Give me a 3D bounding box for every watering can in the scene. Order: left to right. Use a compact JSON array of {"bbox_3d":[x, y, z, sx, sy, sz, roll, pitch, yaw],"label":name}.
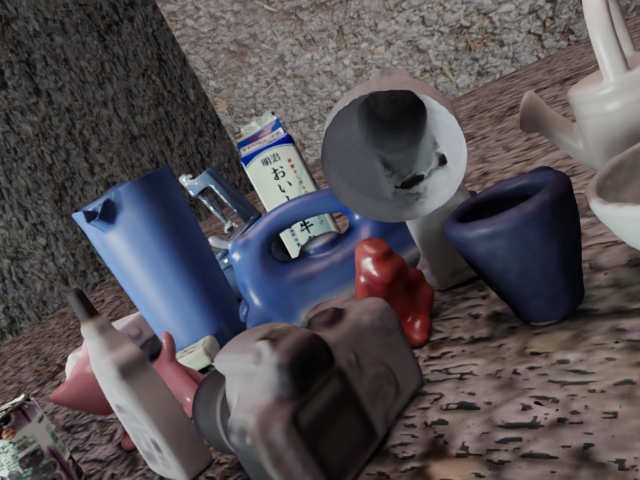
[{"bbox_3d":[0.264,-0.131,0.505,0.172,0.194,0.101,-24,12,19],"label":"watering can"}]

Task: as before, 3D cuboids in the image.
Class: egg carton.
[{"bbox_3d":[-0.299,0.166,0.853,0.107,0.069,0.150,-22,13,28],"label":"egg carton"}]

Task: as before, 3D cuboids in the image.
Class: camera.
[{"bbox_3d":[-0.025,0.100,0.403,0.136,0.101,0.143,-16,17,48],"label":"camera"}]

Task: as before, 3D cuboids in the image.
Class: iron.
[{"bbox_3d":[0.006,0.002,0.666,0.258,0.141,0.118,-30,11,-11],"label":"iron"}]

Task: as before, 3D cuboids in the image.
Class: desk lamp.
[{"bbox_3d":[0.095,-0.061,0.548,0.117,0.214,0.203,-24,12,20],"label":"desk lamp"}]

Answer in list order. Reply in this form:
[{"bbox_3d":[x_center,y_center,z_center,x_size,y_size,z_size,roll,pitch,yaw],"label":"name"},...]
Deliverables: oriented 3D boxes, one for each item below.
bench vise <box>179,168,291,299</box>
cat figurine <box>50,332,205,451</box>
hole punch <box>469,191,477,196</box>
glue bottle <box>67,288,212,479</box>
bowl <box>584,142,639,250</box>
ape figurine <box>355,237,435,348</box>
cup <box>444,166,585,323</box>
[{"bbox_3d":[-0.113,-0.034,0.914,0.207,0.220,0.121,-30,11,-8],"label":"bench vise"},{"bbox_3d":[-0.193,0.142,0.578,0.128,0.118,0.067,-29,11,-5],"label":"cat figurine"},{"bbox_3d":[0.145,-0.064,0.764,0.101,0.091,0.109,-22,13,28],"label":"hole punch"},{"bbox_3d":[-0.152,0.114,0.462,0.037,0.173,0.078,-37,14,-37],"label":"glue bottle"},{"bbox_3d":[0.263,-0.029,0.359,0.167,0.075,0.167,-27,11,6],"label":"bowl"},{"bbox_3d":[0.058,0.041,0.494,0.078,0.092,0.076,-33,12,-25],"label":"ape figurine"},{"bbox_3d":[0.156,0.004,0.419,0.091,0.095,0.118,-15,17,49],"label":"cup"}]
